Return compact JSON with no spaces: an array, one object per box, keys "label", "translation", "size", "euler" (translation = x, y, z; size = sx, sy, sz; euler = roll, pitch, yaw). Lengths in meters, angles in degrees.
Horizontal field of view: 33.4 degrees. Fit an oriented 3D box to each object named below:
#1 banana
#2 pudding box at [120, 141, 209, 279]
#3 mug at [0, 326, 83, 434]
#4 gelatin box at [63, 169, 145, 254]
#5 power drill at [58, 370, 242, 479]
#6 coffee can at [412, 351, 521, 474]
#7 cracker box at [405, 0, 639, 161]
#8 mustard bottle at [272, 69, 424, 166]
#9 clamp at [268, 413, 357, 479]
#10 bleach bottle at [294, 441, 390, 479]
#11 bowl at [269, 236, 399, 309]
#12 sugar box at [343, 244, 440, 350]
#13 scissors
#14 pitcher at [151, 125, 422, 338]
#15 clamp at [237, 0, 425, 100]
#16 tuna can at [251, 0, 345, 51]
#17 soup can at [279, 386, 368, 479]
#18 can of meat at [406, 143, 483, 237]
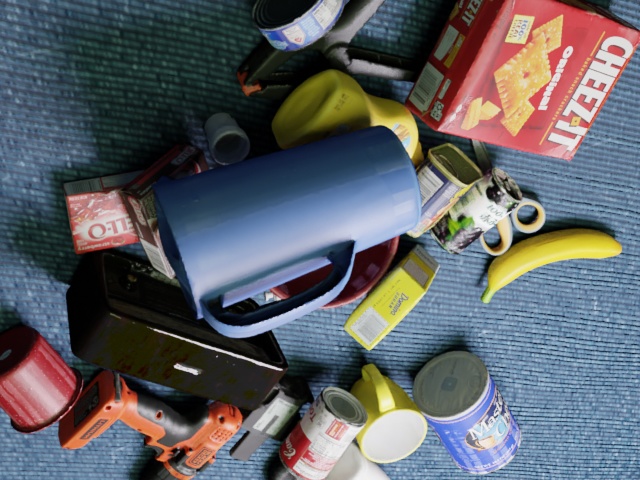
[{"label":"banana","translation":[0.288,0.019,1.332],"size":[0.197,0.037,0.069],"euler":[-18,143,-8]},{"label":"pudding box","translation":[-0.148,-0.031,1.095],"size":[0.090,0.039,0.113],"euler":[-43,142,-28]},{"label":"mug","translation":[-0.328,0.149,1.158],"size":[0.117,0.093,0.081],"euler":[-7,131,30]},{"label":"gelatin box","translation":[-0.215,-0.029,1.102],"size":[0.089,0.030,0.073],"euler":[-11,127,-14]},{"label":"power drill","translation":[-0.213,0.236,1.274],"size":[0.187,0.057,0.185],"euler":[26,118,-35]},{"label":"coffee can","translation":[0.193,0.227,1.398],"size":[0.103,0.103,0.140],"euler":[-32,130,2]},{"label":"cracker box","translation":[0.216,-0.179,1.116],"size":[0.213,0.072,0.164],"euler":[8,120,-37]},{"label":"mustard bottle","translation":[0.046,-0.110,1.113],"size":[0.096,0.058,0.191],"euler":[-41,143,26]},{"label":"clamp","translation":[-0.009,0.292,1.408],"size":[0.120,0.039,0.172],"euler":[9,122,-22]},{"label":"bleach bottle","translation":[0.063,0.344,1.435],"size":[0.102,0.068,0.250],"euler":[-41,143,4]},{"label":"bowl","translation":[-0.001,-0.011,1.120],"size":[0.162,0.055,0.162],"euler":[-3,105,-12]},{"label":"sugar box","translation":[0.084,0.061,1.201],"size":[0.048,0.176,0.093],"euler":[45,104,5]},{"label":"scissors","translation":[0.220,-0.067,1.254],"size":[0.096,0.016,0.202],"euler":[-14,128,-9]},{"label":"pitcher","translation":[-0.027,-0.016,1.011],"size":[0.242,0.145,0.149],"euler":[-19,104,-11]},{"label":"clamp","translation":[0.018,-0.200,1.063],"size":[0.210,0.036,0.164],"euler":[-16,137,-7]},{"label":"tuna can","translation":[-0.020,-0.220,1.007],"size":[0.086,0.086,0.033],"euler":[-37,130,6]},{"label":"soup can","translation":[0.004,0.237,1.299],"size":[0.068,0.068,0.102],"euler":[20,116,-31]},{"label":"can of meat","translation":[0.124,-0.055,1.173],"size":[0.084,0.057,0.102],"euler":[-48,171,22]}]
